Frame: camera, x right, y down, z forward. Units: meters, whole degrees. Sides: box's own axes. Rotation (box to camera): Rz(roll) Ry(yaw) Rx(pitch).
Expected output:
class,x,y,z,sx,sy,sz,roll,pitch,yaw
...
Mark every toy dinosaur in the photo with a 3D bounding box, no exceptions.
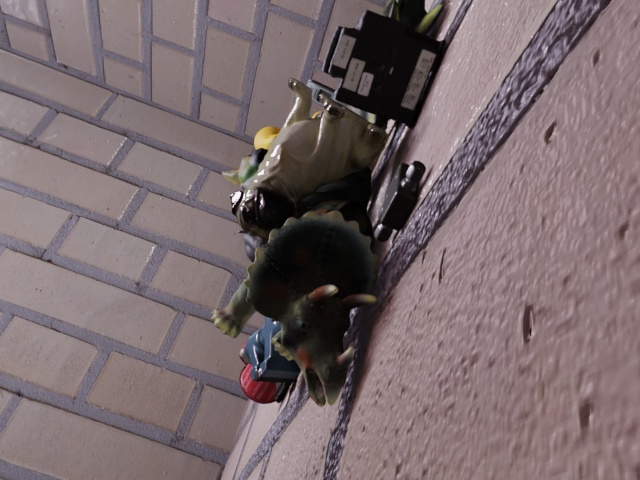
class,x,y,z,sx,sy,sz,roll,pitch,yaw
toy dinosaur,0.006,0.017,0.620,0.192,0.131,0.405,-49,5,28
toy dinosaur,0.119,-0.307,0.840,0.198,0.105,0.471,161,120,-76

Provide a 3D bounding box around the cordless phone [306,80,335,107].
class,x,y,z,sx,sy,sz,roll,pitch,yaw
cordless phone,0.062,-0.344,1.214,0.146,0.184,0.089,114,180,-47

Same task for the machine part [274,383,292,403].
class,x,y,z,sx,sy,sz,roll,pitch,yaw
machine part,-0.054,0.216,0.961,0.139,0.039,0.084,-75,1,-47

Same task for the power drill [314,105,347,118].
class,x,y,z,sx,sy,sz,roll,pitch,yaw
power drill,0.045,-0.181,1.024,0.207,0.086,0.231,-72,-20,-46

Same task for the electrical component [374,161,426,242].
class,x,y,z,sx,sy,sz,roll,pitch,yaw
electrical component,0.078,-0.044,0.521,0.063,0.021,0.094,-73,4,-50

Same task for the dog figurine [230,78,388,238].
class,x,y,z,sx,sy,sz,roll,pitch,yaw
dog figurine,-0.011,-0.085,0.693,0.190,0.172,0.121,-61,39,16

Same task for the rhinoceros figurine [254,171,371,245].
class,x,y,z,sx,sy,sz,roll,pitch,yaw
rhinoceros figurine,-0.010,-0.040,0.774,0.190,0.073,0.112,-23,-16,-21

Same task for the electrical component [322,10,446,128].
class,x,y,z,sx,sy,sz,roll,pitch,yaw
electrical component,0.074,-0.215,0.670,0.058,0.134,0.114,-73,6,-76

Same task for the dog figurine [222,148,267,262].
class,x,y,z,sx,sy,sz,roll,pitch,yaw
dog figurine,-0.108,-0.063,0.995,0.219,0.108,0.191,38,116,47

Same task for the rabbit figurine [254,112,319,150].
class,x,y,z,sx,sy,sz,roll,pitch,yaw
rabbit figurine,-0.061,-0.188,1.102,0.162,0.173,0.121,-51,-33,-52

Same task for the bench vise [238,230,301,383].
class,x,y,z,sx,sy,sz,roll,pitch,yaw
bench vise,-0.060,0.092,0.840,0.223,0.129,0.241,125,142,-48
